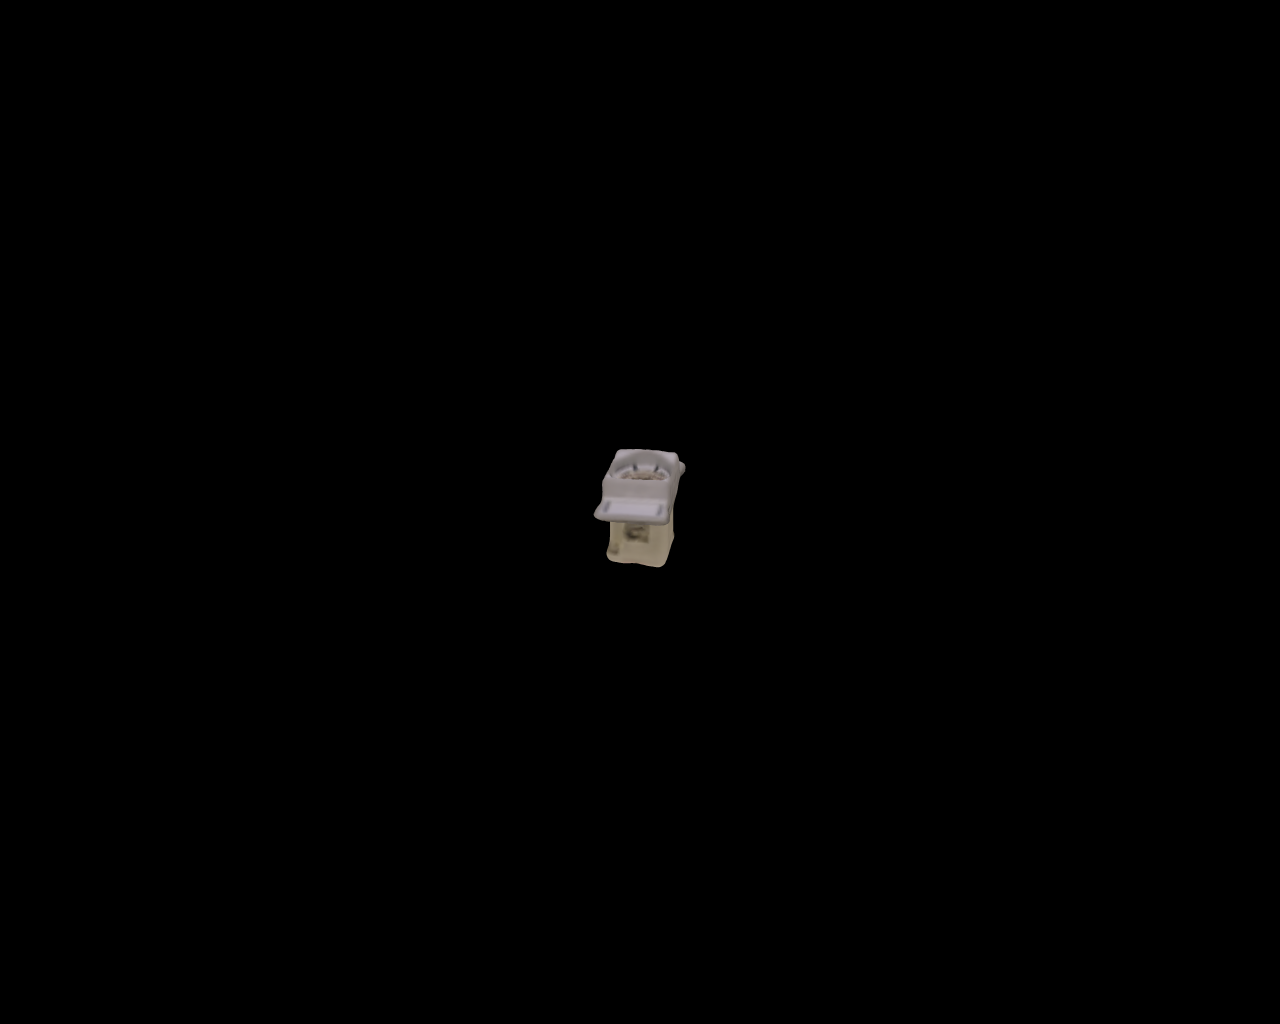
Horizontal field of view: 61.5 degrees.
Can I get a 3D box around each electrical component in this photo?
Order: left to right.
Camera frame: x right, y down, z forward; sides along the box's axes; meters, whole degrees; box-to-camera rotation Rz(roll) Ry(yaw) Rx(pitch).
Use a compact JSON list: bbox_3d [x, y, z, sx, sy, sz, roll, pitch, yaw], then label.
[{"bbox_3d":[0.001,-0.003,0.650,0.042,0.063,0.081,5,29,10],"label":"electrical component"}]
